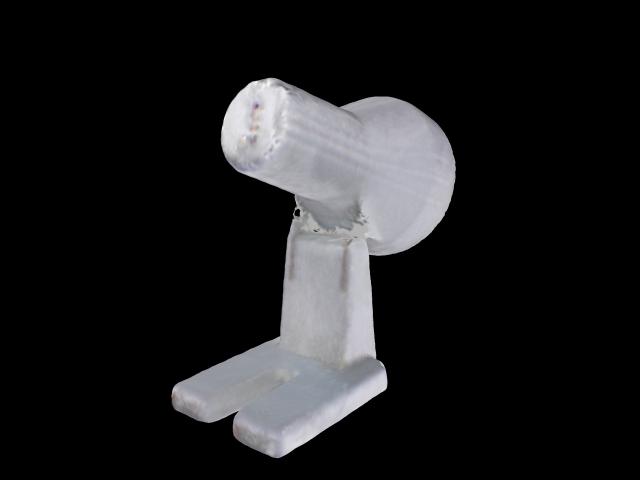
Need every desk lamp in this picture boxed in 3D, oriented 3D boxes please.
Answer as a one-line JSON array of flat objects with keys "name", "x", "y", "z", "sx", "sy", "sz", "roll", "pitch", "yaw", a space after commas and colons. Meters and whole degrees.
[{"name": "desk lamp", "x": 0.004, "y": 0.001, "z": 0.400, "sx": 0.117, "sy": 0.213, "sz": 0.204, "roll": 8, "pitch": 14, "yaw": 35}]
